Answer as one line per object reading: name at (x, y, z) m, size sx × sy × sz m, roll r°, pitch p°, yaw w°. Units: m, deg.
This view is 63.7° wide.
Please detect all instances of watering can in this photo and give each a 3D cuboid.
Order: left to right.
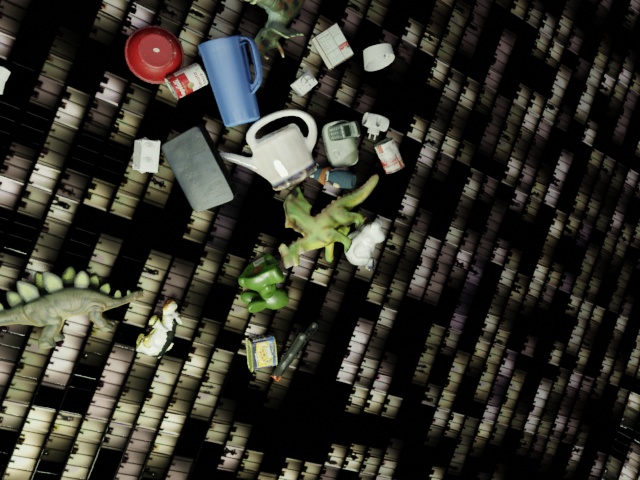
watering can at (-0.154, -0.248, 1.547) m, size 0.348 × 0.105 × 0.222 m, roll -28°, pitch 104°, yaw -2°

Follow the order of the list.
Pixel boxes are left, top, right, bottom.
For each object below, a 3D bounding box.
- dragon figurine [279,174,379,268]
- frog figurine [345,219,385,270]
dragon figurine at (0.005, -0.082, 1.621) m, size 0.242 × 0.121 × 0.415 m, roll 29°, pitch 76°, yaw -12°
frog figurine at (0.140, 0.003, 1.635) m, size 0.123 × 0.155 × 0.140 m, roll 17°, pitch 54°, yaw 8°
